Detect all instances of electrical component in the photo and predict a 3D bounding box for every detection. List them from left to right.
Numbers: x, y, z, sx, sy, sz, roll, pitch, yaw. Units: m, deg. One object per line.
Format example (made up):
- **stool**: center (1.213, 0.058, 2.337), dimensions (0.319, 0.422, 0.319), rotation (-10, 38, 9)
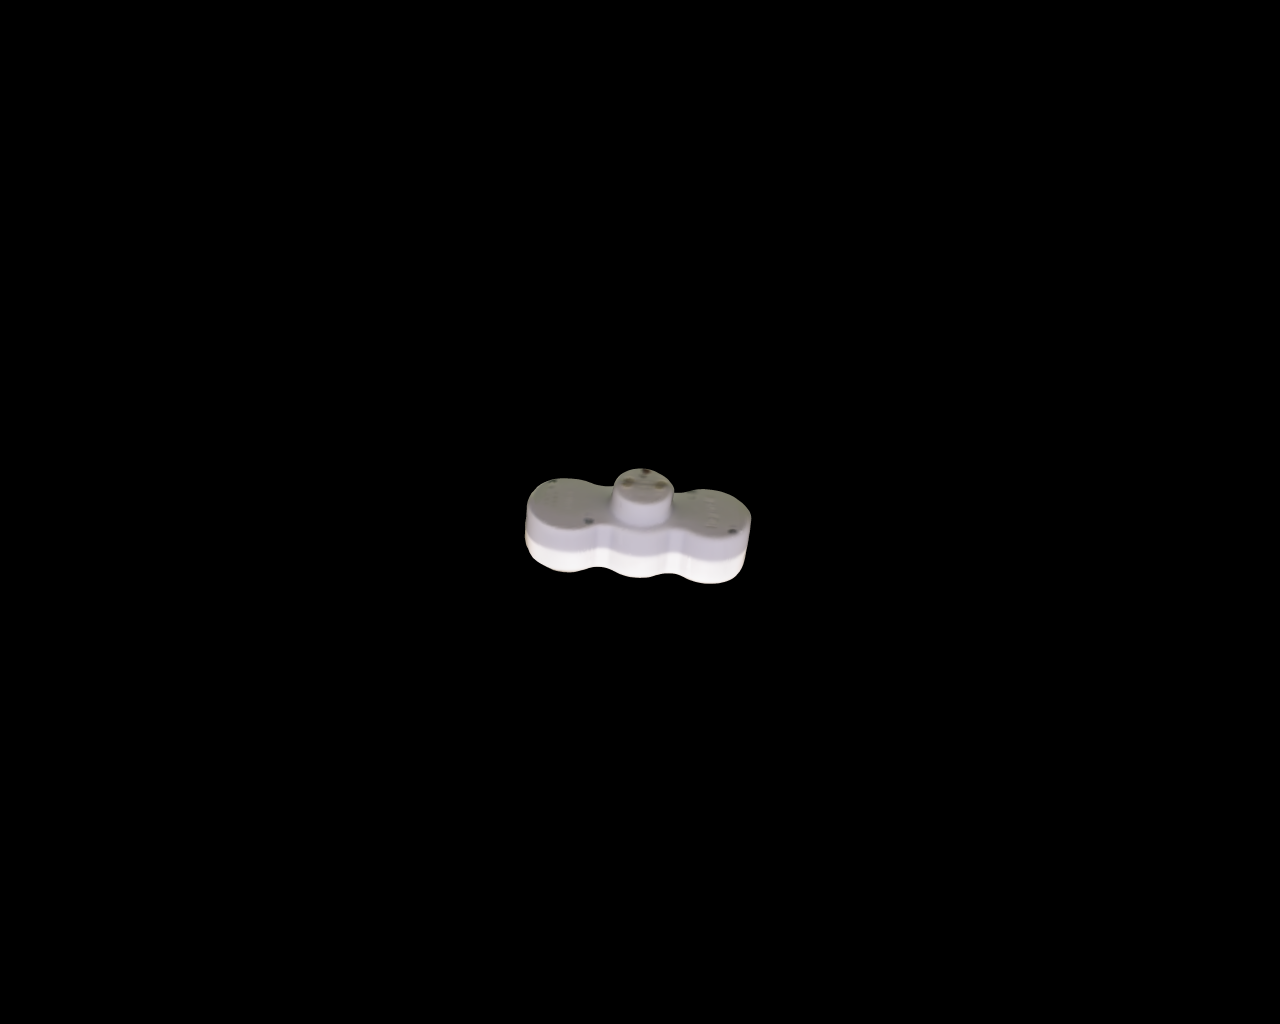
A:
- **electrical component**: center (0.001, -0.003, 0.650), dimensions (0.138, 0.073, 0.052), rotation (5, 37, -4)
